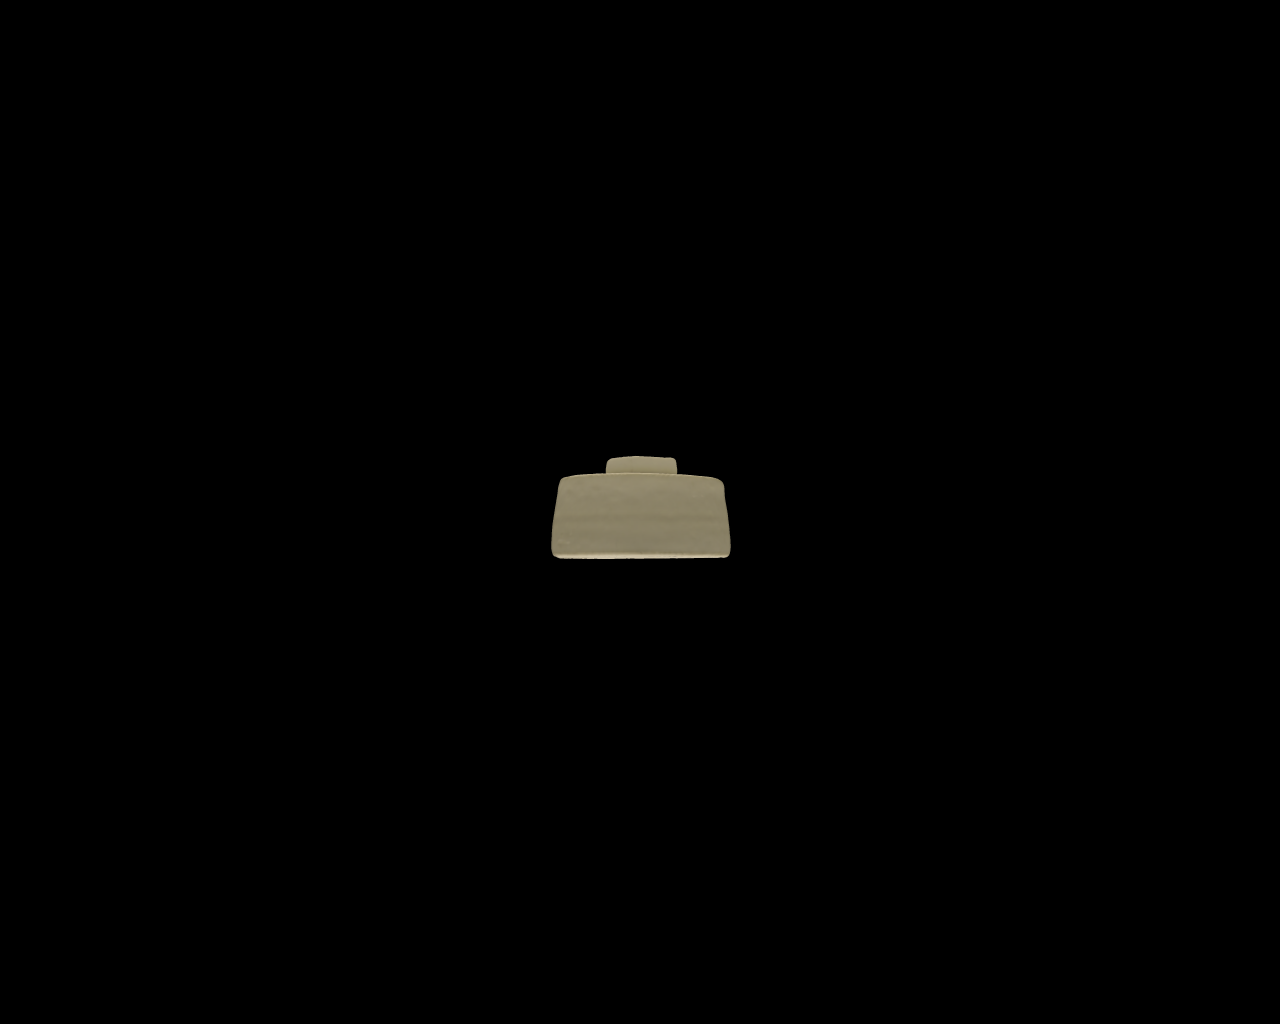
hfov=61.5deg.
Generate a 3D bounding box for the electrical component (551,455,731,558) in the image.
[{"bbox_3d":[0.001,-0.003,0.650,0.108,0.060,0.108,0,-3,0],"label":"electrical component"}]
